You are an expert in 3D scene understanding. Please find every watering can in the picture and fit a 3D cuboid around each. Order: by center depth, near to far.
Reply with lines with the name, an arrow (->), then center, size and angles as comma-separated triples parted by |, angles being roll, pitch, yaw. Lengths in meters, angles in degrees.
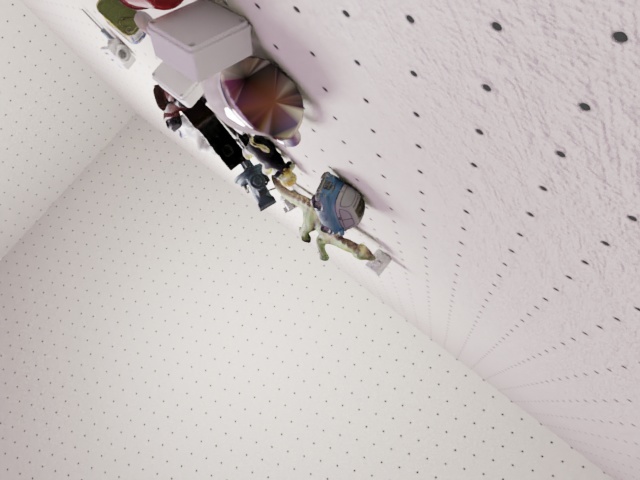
watering can -> -0.155, -0.264, 0.864 | 0.344, 0.104, 0.226 | 37, -5, -26

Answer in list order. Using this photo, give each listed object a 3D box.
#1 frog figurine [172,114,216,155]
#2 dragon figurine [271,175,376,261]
frog figurine -> -0.389, -0.356, 1.693 | 0.160, 0.125, 0.134 | 25, -25, 14
dragon figurine -> 0.005, -0.077, 1.532 | 0.124, 0.411, 0.239 | -42, -2, -24
